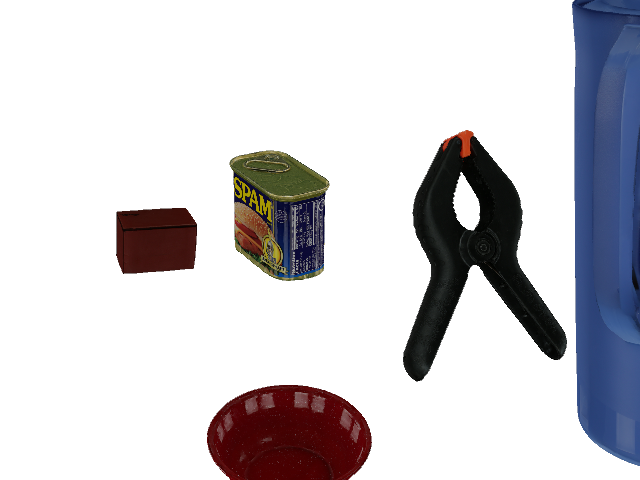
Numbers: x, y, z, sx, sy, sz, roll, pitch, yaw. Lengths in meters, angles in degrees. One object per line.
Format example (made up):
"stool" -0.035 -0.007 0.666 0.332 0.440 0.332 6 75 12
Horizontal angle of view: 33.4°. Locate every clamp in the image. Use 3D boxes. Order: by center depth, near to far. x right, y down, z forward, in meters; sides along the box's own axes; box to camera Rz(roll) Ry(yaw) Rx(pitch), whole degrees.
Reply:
"clamp" 0.097 0.014 0.732 0.120 0.171 0.039 -15 -3 -24

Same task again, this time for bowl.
"bowl" -0.031 0.213 1.057 0.162 0.055 0.162 1 30 -1

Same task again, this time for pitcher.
"pitcher" 0.186 -0.005 0.543 0.149 0.243 0.145 -4 18 -7

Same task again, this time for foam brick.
"foam brick" -0.173 -0.001 1.124 0.078 0.051 0.053 -4 23 -17

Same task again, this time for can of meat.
"can of meat" -0.037 -0.022 0.934 0.057 0.084 0.102 -15 30 -28
